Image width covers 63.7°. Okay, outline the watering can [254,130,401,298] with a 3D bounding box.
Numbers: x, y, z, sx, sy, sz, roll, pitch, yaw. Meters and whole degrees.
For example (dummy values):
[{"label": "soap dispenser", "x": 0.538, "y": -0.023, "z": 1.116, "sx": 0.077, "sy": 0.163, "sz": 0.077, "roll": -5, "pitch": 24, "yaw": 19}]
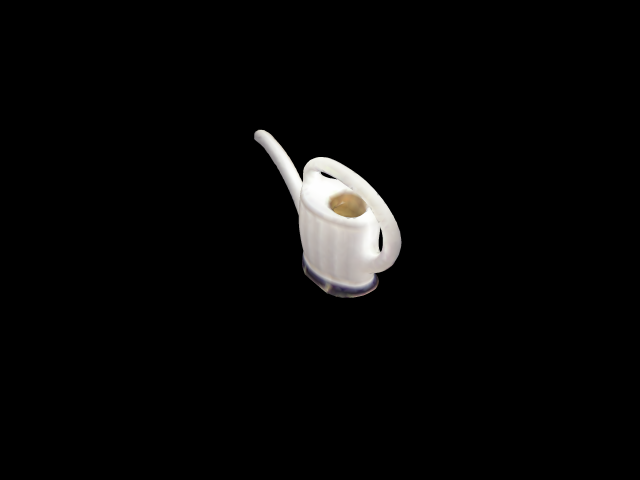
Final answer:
[{"label": "watering can", "x": 0.003, "y": -0.043, "z": 0.850, "sx": 0.105, "sy": 0.219, "sz": 0.352, "roll": -24, "pitch": 42, "yaw": -30}]
